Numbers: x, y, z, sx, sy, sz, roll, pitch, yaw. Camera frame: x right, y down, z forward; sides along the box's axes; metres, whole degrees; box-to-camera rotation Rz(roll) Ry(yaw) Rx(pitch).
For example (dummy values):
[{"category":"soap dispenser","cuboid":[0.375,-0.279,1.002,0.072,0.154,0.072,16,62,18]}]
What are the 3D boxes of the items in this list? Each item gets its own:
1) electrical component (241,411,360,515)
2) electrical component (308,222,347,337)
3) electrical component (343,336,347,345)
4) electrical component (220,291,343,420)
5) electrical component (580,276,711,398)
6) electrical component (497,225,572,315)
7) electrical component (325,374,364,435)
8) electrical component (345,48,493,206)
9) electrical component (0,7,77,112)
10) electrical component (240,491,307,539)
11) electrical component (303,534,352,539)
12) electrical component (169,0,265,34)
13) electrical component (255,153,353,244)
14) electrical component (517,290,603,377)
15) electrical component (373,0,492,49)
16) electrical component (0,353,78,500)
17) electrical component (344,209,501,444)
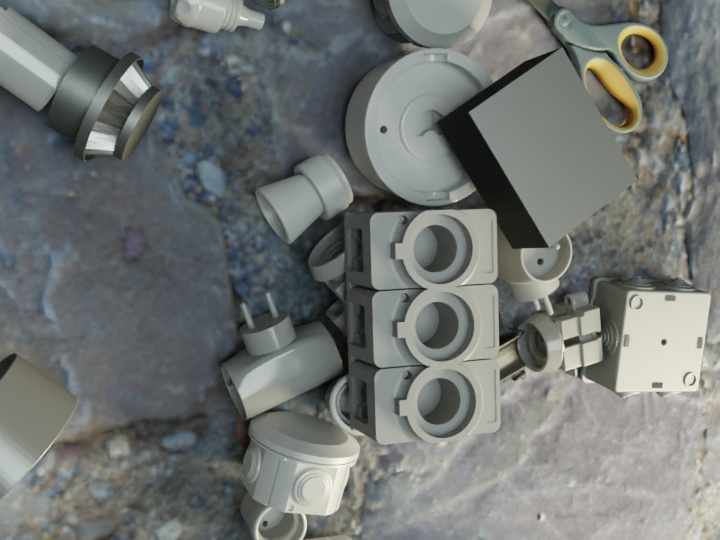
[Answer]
[{"category":"electrical component","cuboid":[-0.044,0.136,0.766,0.080,0.080,0.051,11,100,-23]},{"category":"electrical component","cuboid":[0.000,0.000,0.770,0.078,0.058,0.057,-42,113,-3]},{"category":"electrical component","cuboid":[0.041,0.059,0.785,0.079,0.043,0.077,-35,97,23]},{"category":"electrical component","cuboid":[-0.062,0.055,0.762,0.077,0.044,0.079,-24,107,-17]},{"category":"electrical component","cuboid":[0.234,0.054,0.879,0.100,0.048,0.099,2,98,-22]},{"category":"electrical component","cuboid":[0.127,-0.002,0.810,0.044,0.077,0.079,-29,109,-15]},{"category":"electrical component","cuboid":[-0.005,0.095,0.781,0.044,0.065,0.044,1,86,-9]},{"category":"electrical component","cuboid":[0.041,-0.102,0.767,0.108,0.060,0.108,-4,100,-23]},{"category":"electrical component","cuboid":[-0.221,-0.139,0.664,0.081,0.043,0.043,36,85,-23]},{"category":"electrical component","cuboid":[-0.065,0.179,0.782,0.040,0.046,0.040,-4,101,-21]},{"category":"electrical component","cuboid":[-0.031,0.226,0.800,0.047,0.055,0.055,2,99,-19]},{"category":"electrical component","cuboid":[-0.093,-0.173,0.715,0.061,0.035,0.035,12,95,-25]},{"category":"electrical component","cuboid":[-0.039,-0.051,0.753,0.055,0.045,0.045,-32,110,-14]},{"category":"electrical component","cuboid":[0.157,0.054,0.851,0.055,0.048,0.066,-14,104,-27]},{"category":"electrical component","cuboid":[0.049,-0.196,0.759,0.080,0.051,0.080,-4,101,-21]},{"category":"electrical component","cuboid":[-0.236,0.100,0.669,0.108,0.108,0.060,-46,106,-9]},{"category":"electrical component","cuboid":[0.043,0.035,0.720,0.089,0.062,0.150,-3,94,-20]}]
